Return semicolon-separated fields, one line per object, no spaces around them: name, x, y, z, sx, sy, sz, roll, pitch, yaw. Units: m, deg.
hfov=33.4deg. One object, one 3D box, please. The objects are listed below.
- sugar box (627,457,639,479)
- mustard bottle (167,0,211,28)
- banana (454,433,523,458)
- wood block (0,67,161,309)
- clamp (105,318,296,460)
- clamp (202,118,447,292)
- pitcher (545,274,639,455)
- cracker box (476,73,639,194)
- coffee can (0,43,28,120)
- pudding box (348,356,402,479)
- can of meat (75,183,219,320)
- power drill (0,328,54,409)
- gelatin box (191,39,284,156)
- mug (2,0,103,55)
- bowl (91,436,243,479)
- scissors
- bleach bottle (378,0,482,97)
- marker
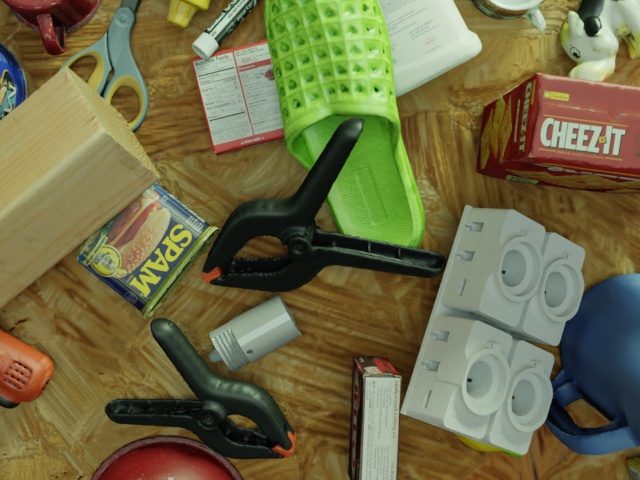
sugar box;0.377;0.225;0.964;0.176;0.048;0.093;-13;93;-4
mustard bottle;-0.090;-0.277;0.928;0.096;0.058;0.191;21;92;-16
banana;0.131;0.108;0.962;0.069;0.037;0.198;-14;95;-25
wood block;-0.251;-0.035;0.896;0.206;0.090;0.091;-38;57;5
clamp;-0.105;0.153;0.950;0.171;0.039;0.120;37;123;-9
clamp;-0.006;0.001;0.920;0.210;0.036;0.164;-27;117;27
pitcher;0.278;0.120;0.859;0.145;0.243;0.149;15;98;-4
cracker box;0.227;-0.079;0.864;0.164;0.214;0.072;7;92;-2
coffee can;-0.312;-0.131;0.890;0.103;0.140;0.103;0;92;-1
pudding box;0.047;0.164;0.933;0.039;0.090;0.113;0;93;-3
can of meat;-0.153;0.004;0.941;0.084;0.057;0.102;38;90;1
power drill;-0.355;0.141;0.941;0.184;0.057;0.187;30;92;-2
gelatin box;-0.069;-0.127;0.950;0.073;0.030;0.089;-14;92;1
mug;-0.236;-0.218;0.917;0.093;0.081;0.117;-5;92;-1
bowl;-0.139;0.259;0.951;0.162;0.055;0.162;0;92;-1
scissors;-0.163;-0.179;0.953;0.096;0.016;0.202;37;91;-4
bleach bottle;0.038;-0.251;0.907;0.102;0.068;0.251;-27;102;10
marker;-0.067;-0.208;0.938;0.020;0.020;0.121;40;77;-2
